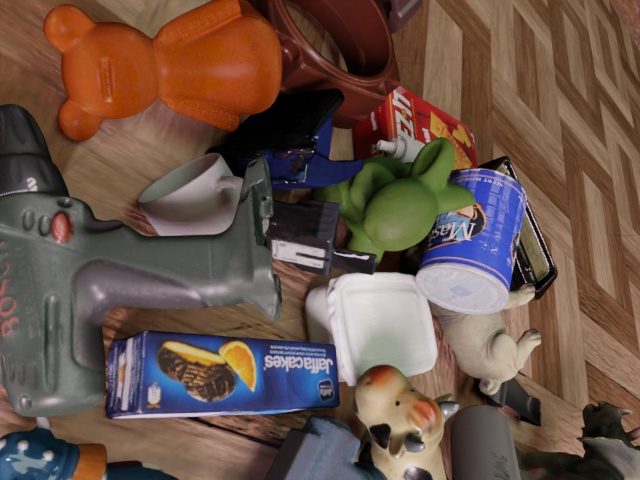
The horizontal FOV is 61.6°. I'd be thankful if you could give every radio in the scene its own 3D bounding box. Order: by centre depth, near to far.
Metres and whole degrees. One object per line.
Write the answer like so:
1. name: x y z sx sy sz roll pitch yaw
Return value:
1. radio: 0.305 -0.013 0.892 0.131 0.073 0.229 -30 96 -48

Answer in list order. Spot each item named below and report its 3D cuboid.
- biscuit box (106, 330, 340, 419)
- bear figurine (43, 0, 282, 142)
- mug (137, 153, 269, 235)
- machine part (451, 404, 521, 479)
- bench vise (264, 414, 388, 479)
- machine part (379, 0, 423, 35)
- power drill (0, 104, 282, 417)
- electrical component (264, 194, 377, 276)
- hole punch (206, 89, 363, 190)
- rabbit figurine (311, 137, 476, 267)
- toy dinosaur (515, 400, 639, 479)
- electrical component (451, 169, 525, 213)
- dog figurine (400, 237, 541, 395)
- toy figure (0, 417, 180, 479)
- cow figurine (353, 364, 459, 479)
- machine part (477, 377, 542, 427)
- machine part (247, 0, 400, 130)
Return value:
1. biscuit box: -0.073 0.118 0.463 0.202 0.059 0.063 14 64 -42
2. bear figurine: -0.139 -0.157 0.491 0.196 0.132 0.120 -10 118 -18
3. mug: -0.088 -0.015 0.475 0.107 0.110 0.081 62 36 -27
4. machine part: 0.189 0.265 0.612 0.079 0.079 0.243 62 19 -7
5. bench vise: 0.007 0.278 0.437 0.240 0.129 0.224 41 50 -20
6. machine part: 0.066 -0.368 0.728 0.056 0.179 0.179 -44 110 -5
7. power drill: -0.133 -0.007 0.372 0.207 0.086 0.232 -7 72 -8
8. electrical component: -0.001 -0.002 0.534 0.119 0.074 0.048 8 59 6
9. hole punch: -0.029 -0.085 0.548 0.116 0.142 0.092 -51 134 -36
10. rabbit figurine: 0.085 -0.031 0.576 0.121 0.159 0.170 63 1 -14
11. toy dinosaur: 0.312 0.326 0.673 0.405 0.192 0.131 -7 77 -48
12. electrical component: 0.216 -0.062 0.708 0.078 0.102 0.045 27 77 -61
13. dog figurine: 0.179 0.099 0.715 0.190 0.121 0.172 22 53 -22
14. toy figure: -0.149 0.174 0.363 0.154 0.064 0.058 36 88 -24
15. cow figurine: 0.082 0.208 0.511 0.085 0.127 0.194 -30 105 -36
16. machine part: 0.280 0.224 0.796 0.138 0.039 0.084 42 43 -24
17. machine part: -0.003 -0.250 0.655 0.201 0.087 0.201 9 64 -39
